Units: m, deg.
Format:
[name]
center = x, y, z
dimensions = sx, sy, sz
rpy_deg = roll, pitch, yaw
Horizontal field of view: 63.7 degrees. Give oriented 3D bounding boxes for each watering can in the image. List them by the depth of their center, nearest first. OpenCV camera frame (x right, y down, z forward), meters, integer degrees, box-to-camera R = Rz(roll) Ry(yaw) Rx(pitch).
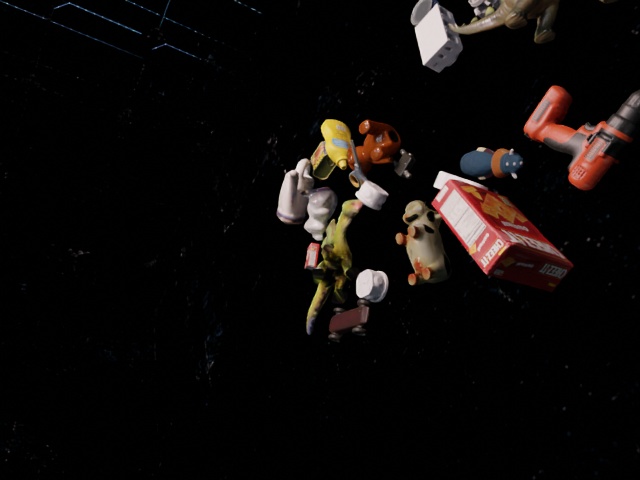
[watering can]
center = -0.083, -0.154, 1.693
dimensions = 0.104, 0.222, 0.351
rpy_deg = 15, 13, 4

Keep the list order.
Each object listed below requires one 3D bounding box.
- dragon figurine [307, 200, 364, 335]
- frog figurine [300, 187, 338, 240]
[dragon figurine]
center = 0.033, 0.057, 1.502
dimensions = 0.122, 0.402, 0.248
rpy_deg = 20, 30, -10
[frog figurine]
center = 0.005, -0.081, 1.604
dimensions = 0.123, 0.159, 0.137
rpy_deg = -14, 0, -5
